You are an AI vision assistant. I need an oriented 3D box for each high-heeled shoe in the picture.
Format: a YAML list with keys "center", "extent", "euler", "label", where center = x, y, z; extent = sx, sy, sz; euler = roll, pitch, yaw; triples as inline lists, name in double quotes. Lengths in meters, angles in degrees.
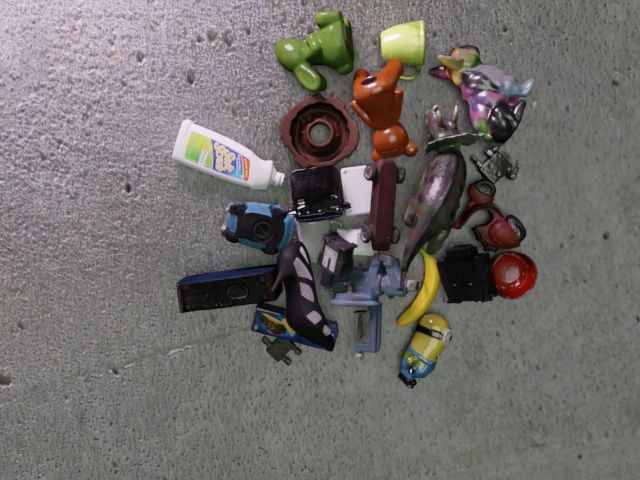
- center: [-0.021, 0.126, 1.218]
  extent: [0.248, 0.086, 0.145]
  euler: [52, 51, -26]
  label: "high-heeled shoe"

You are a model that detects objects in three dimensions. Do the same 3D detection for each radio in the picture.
- center: [-0.205, 0.109, 1.226]
  extent: [0.230, 0.131, 0.073]
  euler: [-9, 95, 0]
  label: "radio"

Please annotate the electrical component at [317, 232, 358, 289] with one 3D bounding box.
- center: [0.035, 0.051, 1.202]
  extent: [0.075, 0.048, 0.119]
  euler: [30, 126, 37]
  label: "electrical component"

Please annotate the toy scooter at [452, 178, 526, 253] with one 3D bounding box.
- center: [0.379, -0.039, 1.244]
  extent: [0.135, 0.075, 0.184]
  euler: [-36, 92, 3]
  label: "toy scooter"

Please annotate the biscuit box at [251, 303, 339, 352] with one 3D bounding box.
- center: [-0.058, 0.205, 1.273]
  extent: [0.203, 0.063, 0.059]
  euler: [15, 97, -2]
  label: "biscuit box"

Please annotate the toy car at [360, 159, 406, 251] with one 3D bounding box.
- center: [0.136, -0.077, 1.186]
  extent: [0.089, 0.053, 0.202]
  euler: [0, 98, -27]
  label: "toy car"

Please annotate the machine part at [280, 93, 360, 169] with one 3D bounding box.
- center: [0.000, -0.242, 1.226]
  extent: [0.179, 0.056, 0.179]
  euler: [0, 96, 1]
  label: "machine part"

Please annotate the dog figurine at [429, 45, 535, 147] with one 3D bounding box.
- center: [0.342, -0.328, 1.191]
  extent: [0.219, 0.108, 0.191]
  euler: [24, 82, 1]
  label: "dog figurine"

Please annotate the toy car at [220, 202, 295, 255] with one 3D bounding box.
- center: [-0.144, -0.034, 1.223]
  extent: [0.162, 0.103, 0.109]
  euler: [10, 100, -12]
  label: "toy car"

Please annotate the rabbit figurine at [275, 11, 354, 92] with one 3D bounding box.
- center: [-0.012, -0.410, 1.195]
  extent: [0.170, 0.121, 0.159]
  euler: [-6, 104, 18]
  label: "rabbit figurine"

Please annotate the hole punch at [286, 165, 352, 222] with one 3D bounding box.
- center: [-0.007, -0.094, 1.206]
  extent: [0.142, 0.092, 0.116]
  euler: [-6, 73, -2]
  label: "hole punch"

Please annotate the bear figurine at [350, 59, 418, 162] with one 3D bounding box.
- center: [0.149, -0.280, 1.202]
  extent: [0.120, 0.132, 0.195]
  euler: [-11, 128, 28]
  label: "bear figurine"

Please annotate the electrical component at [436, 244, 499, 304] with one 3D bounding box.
- center: [0.336, 0.077, 1.236]
  extent: [0.115, 0.058, 0.134]
  euler: [-12, 97, 42]
  label: "electrical component"

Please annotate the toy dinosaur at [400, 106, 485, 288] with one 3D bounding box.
- center: [0.254, -0.102, 1.148]
  extent: [0.131, 0.192, 0.405]
  euler: [13, 66, 10]
  label: "toy dinosaur"

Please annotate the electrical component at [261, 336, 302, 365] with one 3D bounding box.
- center: [-0.094, 0.257, 1.299]
  extent: [0.094, 0.021, 0.063]
  euler: [43, 94, -4]
  label: "electrical component"

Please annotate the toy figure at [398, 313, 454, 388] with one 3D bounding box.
- center: [0.246, 0.260, 1.274]
  extent: [0.089, 0.082, 0.180]
  euler: [33, 97, -6]
  label: "toy figure"

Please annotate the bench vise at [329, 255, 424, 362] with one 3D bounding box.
- center: [0.117, 0.154, 1.224]
  extent: [0.224, 0.129, 0.240]
  euler: [2, 87, 15]
  label: "bench vise"

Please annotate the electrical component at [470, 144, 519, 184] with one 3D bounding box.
- center: [0.410, -0.174, 1.242]
  extent: [0.078, 0.045, 0.102]
  euler: [-39, 95, 2]
  label: "electrical component"

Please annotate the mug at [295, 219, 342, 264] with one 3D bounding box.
- center: [-0.003, -0.004, 1.248]
  extent: [0.110, 0.081, 0.107]
  euler: [-7, 108, -13]
  label: "mug"
